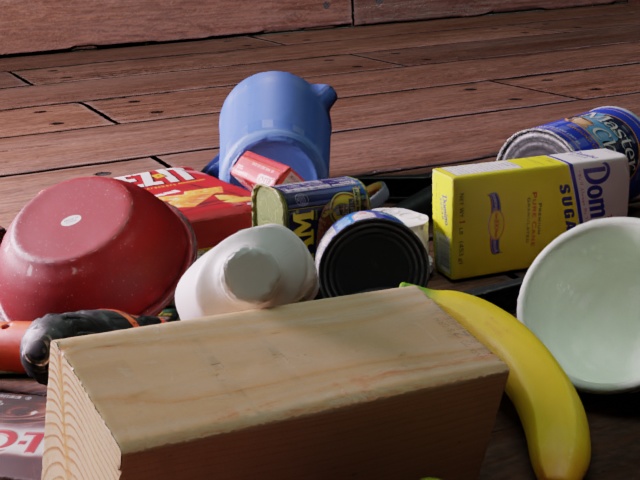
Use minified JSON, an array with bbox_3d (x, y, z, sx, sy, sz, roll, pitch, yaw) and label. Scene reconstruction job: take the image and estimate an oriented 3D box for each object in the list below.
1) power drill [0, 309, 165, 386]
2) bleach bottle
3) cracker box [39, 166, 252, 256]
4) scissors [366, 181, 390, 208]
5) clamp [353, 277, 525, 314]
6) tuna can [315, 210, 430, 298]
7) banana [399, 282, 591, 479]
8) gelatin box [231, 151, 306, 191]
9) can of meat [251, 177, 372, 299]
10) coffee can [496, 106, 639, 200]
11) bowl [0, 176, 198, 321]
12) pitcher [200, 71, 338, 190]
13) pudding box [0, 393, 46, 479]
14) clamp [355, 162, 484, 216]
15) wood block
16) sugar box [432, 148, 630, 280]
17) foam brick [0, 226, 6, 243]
[{"bbox_3d":[-0.189,0.067,0.663,0.188,0.057,0.184,3,-8,16],"label":"power drill"},{"bbox_3d":[-0.040,0.026,0.661,0.102,0.068,0.251,-36,-2,-8],"label":"bleach bottle"},{"bbox_3d":[-0.146,-0.010,0.970,0.163,0.072,0.214,-11,18,-28],"label":"cracker box"},{"bbox_3d":[0.031,-0.015,1.011,0.096,0.016,0.202,-28,18,2],"label":"scissors"},{"bbox_3d":[0.081,0.057,0.770,0.172,0.039,0.120,7,23,21],"label":"clamp"},{"bbox_3d":[0.039,0.021,0.818,0.086,0.086,0.034,-4,15,-6],"label":"tuna can"},{"bbox_3d":[0.116,0.085,0.644,0.069,0.037,0.198,-8,32,-21],"label":"banana"},{"bbox_3d":[-0.029,-0.040,0.974,0.089,0.030,0.073,40,-9,-39],"label":"gelatin box"},{"bbox_3d":[-0.006,0.001,0.865,0.083,0.102,0.058,-9,17,-27],"label":"can of meat"},{"bbox_3d":[0.258,-0.073,1.069,0.103,0.103,0.140,14,23,43],"label":"coffee can"},{"bbox_3d":[-0.175,0.003,0.793,0.162,0.055,0.162,-8,44,7],"label":"bowl"},{"bbox_3d":[-0.057,-0.089,1.149,0.145,0.149,0.243,11,19,-5],"label":"pitcher"},{"bbox_3d":[-0.152,0.122,0.589,0.113,0.039,0.090,1,18,11],"label":"pudding box"},{"bbox_3d":[0.125,-0.057,1.146,0.209,0.036,0.165,-14,20,-22],"label":"clamp"},{"bbox_3d":[-0.021,0.092,0.525,0.205,0.091,0.090,-7,32,-31],"label":"wood block"},{"bbox_3d":[0.186,-0.024,0.934,0.176,0.093,0.048,-8,18,-16],"label":"sugar box"},{"bbox_3d":[-0.320,0.015,0.942,0.078,0.053,0.051,-13,20,-30],"label":"foam brick"}]
